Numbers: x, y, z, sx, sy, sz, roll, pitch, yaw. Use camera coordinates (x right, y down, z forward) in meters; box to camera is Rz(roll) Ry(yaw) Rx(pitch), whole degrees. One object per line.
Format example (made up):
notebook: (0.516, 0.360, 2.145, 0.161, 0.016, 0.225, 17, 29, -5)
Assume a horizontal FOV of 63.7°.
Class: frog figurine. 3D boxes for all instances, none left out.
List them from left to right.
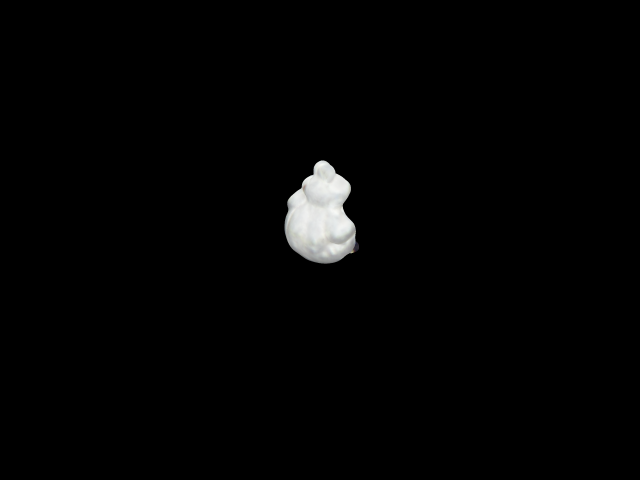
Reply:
frog figurine: (0.003, -0.043, 0.850, 0.124, 0.155, 0.139, -27, 55, -21)
